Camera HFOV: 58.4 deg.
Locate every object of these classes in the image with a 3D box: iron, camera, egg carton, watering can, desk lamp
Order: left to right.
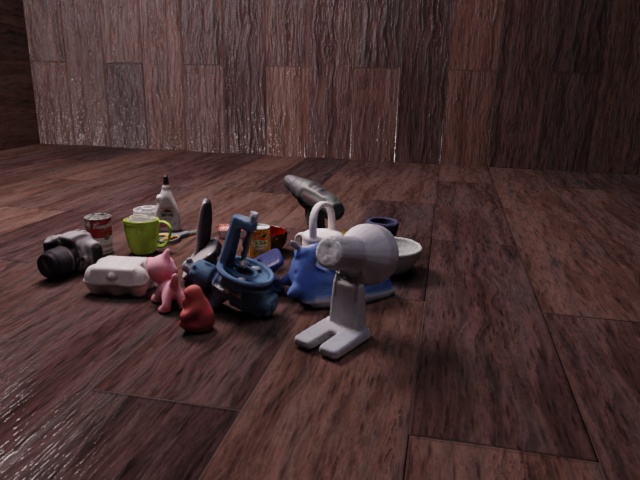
[{"bbox_3d":[-0.622,0.033,1.386,0.142,0.101,0.137,8,18,21],"label":"camera"},{"bbox_3d":[-0.448,0.081,1.290,0.150,0.069,0.107,2,17,4],"label":"egg carton"},{"bbox_3d":[0.014,0.004,1.364,0.172,0.194,0.101,5,17,14],"label":"watering can"},{"bbox_3d":[0.047,0.063,1.263,0.259,0.141,0.118,-3,17,-15],"label":"iron"},{"bbox_3d":[0.054,0.083,1.072,0.117,0.214,0.204,12,20,33],"label":"desk lamp"}]

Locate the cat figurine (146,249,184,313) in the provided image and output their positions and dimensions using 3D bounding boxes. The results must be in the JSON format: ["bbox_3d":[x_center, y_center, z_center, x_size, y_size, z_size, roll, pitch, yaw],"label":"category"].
[{"bbox_3d":[-0.328,0.080,1.221,0.067,0.118,0.127,-9,20,-31],"label":"cat figurine"}]

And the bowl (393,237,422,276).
[{"bbox_3d":[0.172,0.046,1.443,0.167,0.075,0.167,1,17,0],"label":"bowl"}]

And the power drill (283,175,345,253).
[{"bbox_3d":[-0.026,-0.059,1.548,0.076,0.208,0.228,-13,22,-39],"label":"power drill"}]

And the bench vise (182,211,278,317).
[{"bbox_3d":[-0.188,0.047,1.163,0.207,0.220,0.121,1,17,0],"label":"bench vise"}]

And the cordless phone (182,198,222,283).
[{"bbox_3d":[-0.282,0.001,1.369,0.094,0.185,0.147,-2,17,-9],"label":"cordless phone"}]

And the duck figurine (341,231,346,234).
[{"bbox_3d":[0.055,0.020,1.503,0.105,0.086,0.077,-9,20,-31],"label":"duck figurine"}]

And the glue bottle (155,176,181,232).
[{"bbox_3d":[-0.468,-0.111,1.750,0.078,0.173,0.037,-5,18,-18],"label":"glue bottle"}]

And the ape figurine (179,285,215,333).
[{"bbox_3d":[-0.242,0.129,1.106,0.076,0.092,0.078,10,19,27],"label":"ape figurine"}]

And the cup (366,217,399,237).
[{"bbox_3d":[0.163,-0.007,1.585,0.091,0.095,0.118,16,22,41],"label":"cup"}]

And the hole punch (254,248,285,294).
[{"bbox_3d":[-0.133,0.072,1.308,0.101,0.091,0.108,-3,17,-12],"label":"hole punch"}]
